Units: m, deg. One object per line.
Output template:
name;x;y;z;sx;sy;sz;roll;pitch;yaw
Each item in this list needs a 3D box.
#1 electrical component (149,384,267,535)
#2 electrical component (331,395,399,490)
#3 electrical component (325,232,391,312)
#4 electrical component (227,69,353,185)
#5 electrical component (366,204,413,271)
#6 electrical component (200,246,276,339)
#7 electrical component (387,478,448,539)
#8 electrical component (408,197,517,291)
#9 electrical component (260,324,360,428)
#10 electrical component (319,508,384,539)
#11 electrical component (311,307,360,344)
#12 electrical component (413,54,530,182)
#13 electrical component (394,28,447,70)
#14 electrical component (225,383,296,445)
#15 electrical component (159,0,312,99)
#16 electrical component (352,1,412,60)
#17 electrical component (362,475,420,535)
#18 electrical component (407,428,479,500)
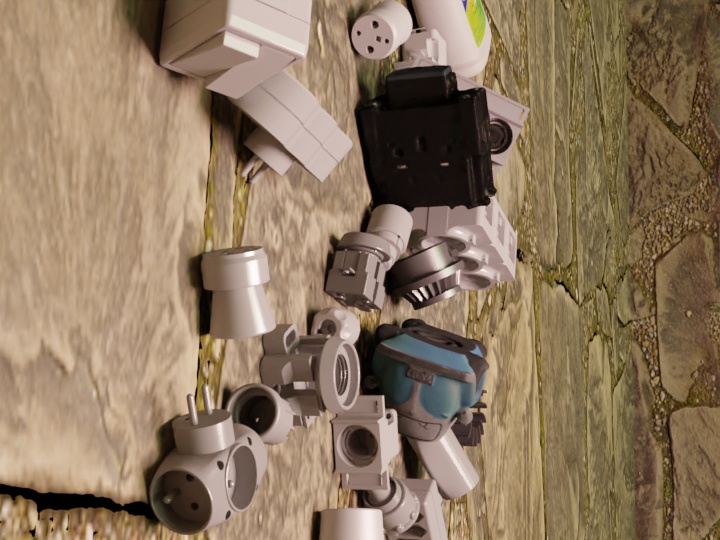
electrical component;-0.095;0.111;0.668;0.077;0.044;0.079;-32;117;-66
electrical component;0.006;0.146;0.930;0.064;0.042;0.081;-14;102;-72
electrical component;0.000;0.000;0.926;0.066;0.048;0.055;43;56;-61
electrical component;-0.059;-0.093;0.775;0.073;0.052;0.138;-50;161;0
electrical component;0.023;-0.026;0.994;0.040;0.040;0.078;67;29;-42
electrical component;-0.081;0.014;0.715;0.045;0.045;0.055;-28;113;-67
electrical component;0.058;0.235;1.044;0.075;0.047;0.083;-55;138;-57
electrical component;0.105;-0.034;1.136;0.150;0.089;0.061;47;45;-59
electrical component;-0.035;0.079;0.808;0.058;0.057;0.078;-49;133;-60
electrical component;-0.007;0.218;0.871;0.055;0.055;0.047;36;50;-63
electrical component;-0.016;0.049;0.893;0.061;0.035;0.035;10;78;-71
electrical component;0.095;-0.150;1.068;0.078;0.121;0.063;-64;-179;8
electrical component;0.068;-0.216;1.130;0.081;0.042;0.063;26;60;-67
electrical component;-0.068;0.102;0.749;0.046;0.040;0.040;47;45;-68
electrical component;-0.082;-0.149;0.674;0.062;0.096;0.061;15;71;-37
electrical component;0.020;-0.223;1.002;0.055;0.045;0.045;-53;136;-58
electrical component;0.022;0.204;0.962;0.062;0.048;0.048;58;35;-40
electrical component;0.081;0.186;1.102;0.077;0.043;0.079;60;-3;-9
